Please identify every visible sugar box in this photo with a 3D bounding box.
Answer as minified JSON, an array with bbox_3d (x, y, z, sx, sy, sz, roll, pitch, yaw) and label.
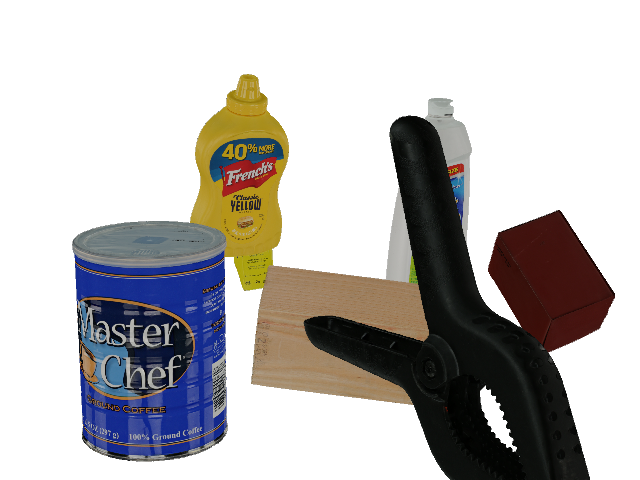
[{"bbox_3d":[-0.089,-0.036,1.329,0.048,0.176,0.093,-9,24,-10],"label":"sugar box"}]

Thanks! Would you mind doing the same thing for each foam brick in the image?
[{"bbox_3d":[0.159,0.029,0.743,0.051,0.078,0.053,-19,-30,-12],"label":"foam brick"}]

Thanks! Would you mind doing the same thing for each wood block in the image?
[{"bbox_3d":[0.042,0.095,1.046,0.206,0.090,0.090,7,27,0],"label":"wood block"}]

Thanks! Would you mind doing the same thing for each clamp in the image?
[{"bbox_3d":[0.067,0.050,0.531,0.036,0.165,0.210,-10,42,-33],"label":"clamp"}]

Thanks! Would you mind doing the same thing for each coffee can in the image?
[{"bbox_3d":[-0.115,0.066,0.734,0.103,0.140,0.103,0,14,0],"label":"coffee can"}]

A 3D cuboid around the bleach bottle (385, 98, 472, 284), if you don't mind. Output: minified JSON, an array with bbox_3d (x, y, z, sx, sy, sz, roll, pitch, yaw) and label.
[{"bbox_3d":[0.132,-0.048,1.312,0.102,0.251,0.068,-3,17,-17],"label":"bleach bottle"}]

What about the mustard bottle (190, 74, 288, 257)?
[{"bbox_3d":[-0.081,-0.078,1.096,0.096,0.192,0.058,-5,30,-21],"label":"mustard bottle"}]
